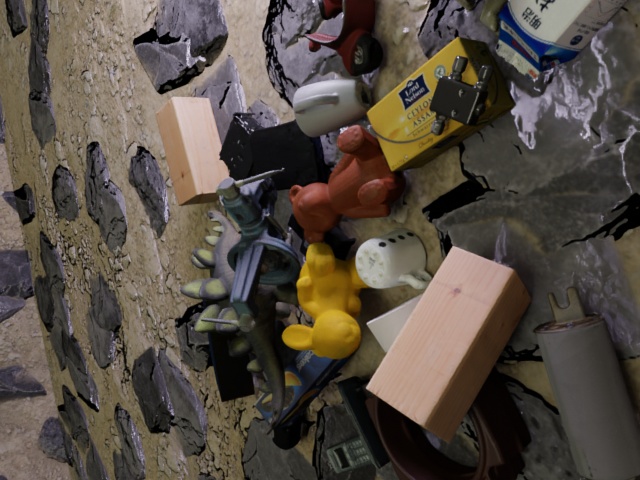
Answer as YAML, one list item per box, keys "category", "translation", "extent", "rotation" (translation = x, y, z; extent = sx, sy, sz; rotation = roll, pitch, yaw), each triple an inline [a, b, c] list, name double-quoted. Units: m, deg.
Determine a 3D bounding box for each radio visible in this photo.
- category: "radio"
  translation: [-0.196, 0.205, 1.122]
  extent: [0.131, 0.073, 0.229]
  rotation: [-179, 80, -76]

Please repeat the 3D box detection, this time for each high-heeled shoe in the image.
- category: "high-heeled shoe"
  translation: [-0.074, 0.284, 1.066]
  extent: [0.145, 0.086, 0.249]
  rotation: [108, 157, -69]

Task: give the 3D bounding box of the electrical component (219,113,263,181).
- category: "electrical component"
  translation: [-0.129, -0.158, 1.014]
  extent: [0.134, 0.058, 0.114]
  rotation: [49, 132, 29]

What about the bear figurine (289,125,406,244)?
- category: "bear figurine"
  translation: [0.022, -0.070, 0.796]
  extent: [0.196, 0.132, 0.120]
  rotation: [-23, 79, 27]

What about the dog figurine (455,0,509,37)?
- category: "dog figurine"
  translation: [0.206, -0.355, 0.593]
  extent: [0.190, 0.121, 0.172]
  rotation: [-50, 65, 25]

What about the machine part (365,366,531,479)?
- category: "machine part"
  translation: [0.171, 0.254, 0.760]
  extent: [0.201, 0.087, 0.201]
  rotation: [-38, 70, 43]

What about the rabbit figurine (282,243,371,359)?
- category: "rabbit figurine"
  translation: [0.010, 0.111, 0.819]
  extent: [0.162, 0.122, 0.173]
  rotation: [-50, 33, 25]

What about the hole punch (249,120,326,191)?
- category: "hole punch"
  translation: [-0.045, -0.142, 0.918]
  extent: [0.116, 0.092, 0.142]
  rotation: [-6, 94, 22]

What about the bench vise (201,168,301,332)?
- category: "bench vise"
  translation: [-0.103, 0.022, 0.841]
  extent: [0.129, 0.241, 0.223]
  rotation: [-1, 142, 13]

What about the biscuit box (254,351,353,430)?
- category: "biscuit box"
  translation: [-0.023, 0.235, 0.928]
  extent: [0.059, 0.062, 0.202]
  rotation: [45, 104, 30]

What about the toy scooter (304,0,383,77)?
- category: "toy scooter"
  translation: [0.029, -0.335, 0.793]
  extent: [0.135, 0.075, 0.183]
  rotation: [13, 113, 46]

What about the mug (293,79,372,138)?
- category: "mug"
  translation: [0.017, -0.208, 0.814]
  extent: [0.107, 0.109, 0.080]
  rotation: [-9, 87, 33]

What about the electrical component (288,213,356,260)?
- category: "electrical component"
  translation: [-0.002, -0.003, 0.916]
  extent: [0.119, 0.048, 0.074]
  rotation: [41, 126, 35]

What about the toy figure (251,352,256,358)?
- category: "toy figure"
  translation: [-0.124, 0.178, 1.086]
  extent: [0.064, 0.058, 0.154]
  rotation: [-113, 19, -78]

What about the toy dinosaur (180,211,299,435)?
- category: "toy dinosaur"
  translation: [-0.130, 0.109, 0.954]
  extent: [0.472, 0.198, 0.105]
  rotation: [57, 137, 33]

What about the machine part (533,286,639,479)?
- category: "machine part"
  translation: [0.303, 0.173, 0.603]
  extent: [0.079, 0.079, 0.243]
  rotation: [-19, 85, 48]

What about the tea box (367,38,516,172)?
- category: "tea box"
  translation: [0.152, -0.169, 0.699]
  extent: [0.169, 0.068, 0.098]
  rotation: [-34, 74, 47]

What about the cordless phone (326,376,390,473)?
- category: "cordless phone"
  translation: [0.052, 0.315, 0.907]
  extent: [0.184, 0.089, 0.146]
  rotation: [-47, 65, 47]

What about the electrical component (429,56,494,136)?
- category: "electrical component"
  translation: [0.162, -0.160, 0.622]
  extent: [0.063, 0.021, 0.094]
  rotation: [37, 122, 34]
